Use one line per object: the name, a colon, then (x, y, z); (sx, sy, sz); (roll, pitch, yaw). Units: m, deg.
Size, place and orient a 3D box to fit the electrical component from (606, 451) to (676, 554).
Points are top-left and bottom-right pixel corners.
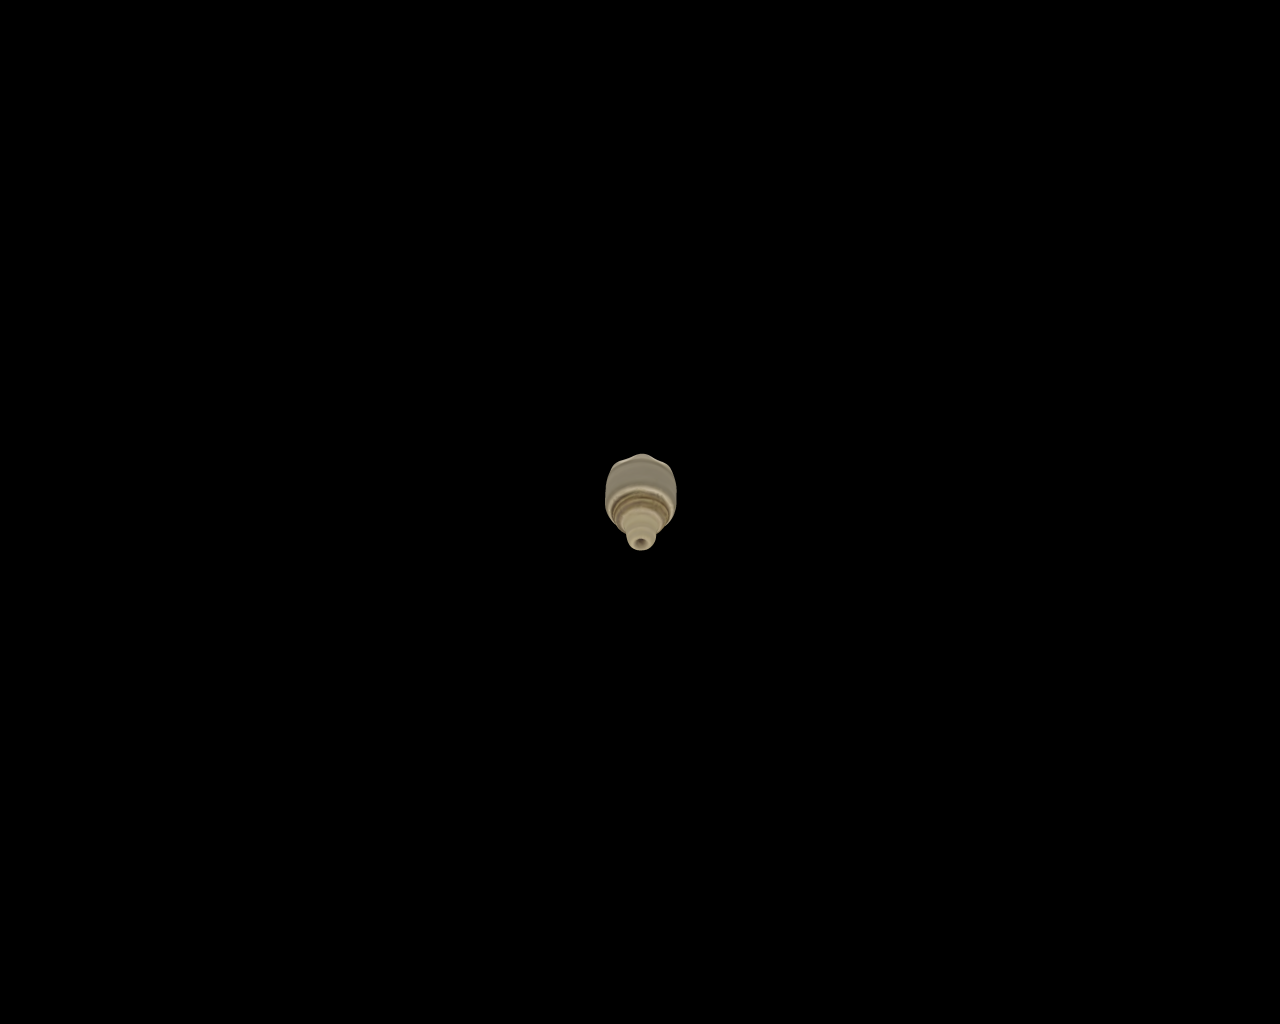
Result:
electrical component: (0.001, -0.003, 0.650); (0.043, 0.062, 0.043); (0, -45, 0)
